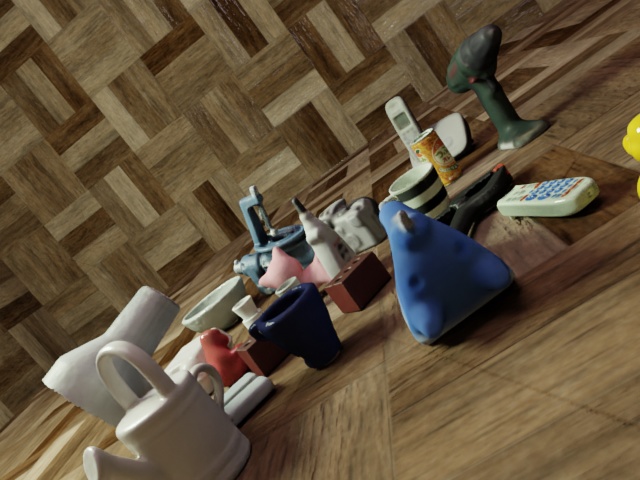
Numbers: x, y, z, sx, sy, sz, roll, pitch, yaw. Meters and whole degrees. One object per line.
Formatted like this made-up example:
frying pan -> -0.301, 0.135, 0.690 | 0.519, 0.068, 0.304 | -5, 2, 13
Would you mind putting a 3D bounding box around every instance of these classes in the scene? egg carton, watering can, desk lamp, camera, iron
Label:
egg carton -> -0.208, 0.218, 0.990 | 0.107, 0.069, 0.150 | -33, 11, 20
watering can -> -0.175, 0.194, 0.624 | 0.100, 0.194, 0.173 | -33, 11, 20
desk lamp -> -0.207, 0.180, 0.742 | 0.203, 0.213, 0.117 | -42, 11, -23
camera -> 0.070, -0.043, 1.127 | 0.143, 0.101, 0.137 | -27, 15, 46
iron -> 0.108, 0.009, 0.638 | 0.118, 0.141, 0.258 | -37, 10, 3

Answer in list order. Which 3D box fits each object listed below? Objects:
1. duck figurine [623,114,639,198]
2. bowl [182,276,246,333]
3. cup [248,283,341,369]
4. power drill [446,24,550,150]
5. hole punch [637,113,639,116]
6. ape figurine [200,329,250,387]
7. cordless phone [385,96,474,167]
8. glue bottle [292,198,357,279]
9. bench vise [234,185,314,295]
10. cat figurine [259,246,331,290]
duck figurine -> 0.306, -0.075, 0.499 | 0.077, 0.086, 0.104 | -37, 10, 2
bowl -> -0.224, 0.160, 1.296 | 0.167, 0.075, 0.167 | -36, 10, 8
cup -> -0.029, 0.122, 0.734 | 0.117, 0.095, 0.092 | -32, 11, 27
power drill -> 0.306, -0.265, 1.006 | 0.075, 0.208, 0.229 | -38, 10, -3
hole punch -> 0.366, -0.139, 0.567 | 0.108, 0.091, 0.101 | -37, 10, -1
ape figurine -> -0.153, 0.180, 0.910 | 0.076, 0.092, 0.077 | -43, 12, -30
cordless phone -> 0.233, -0.246, 1.242 | 0.147, 0.185, 0.094 | -30, 13, 36
glue bottle -> 0.008, 0.003, 0.918 | 0.037, 0.173, 0.078 | -33, 11, 23
bench vise -> -0.126, 0.004, 1.247 | 0.207, 0.220, 0.121 | -35, 10, 10
cat figurine -> -0.037, 0.056, 0.996 | 0.127, 0.118, 0.067 | -34, 11, 20
